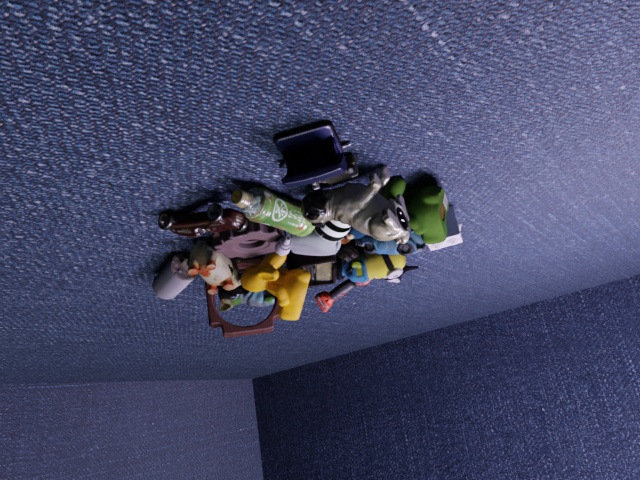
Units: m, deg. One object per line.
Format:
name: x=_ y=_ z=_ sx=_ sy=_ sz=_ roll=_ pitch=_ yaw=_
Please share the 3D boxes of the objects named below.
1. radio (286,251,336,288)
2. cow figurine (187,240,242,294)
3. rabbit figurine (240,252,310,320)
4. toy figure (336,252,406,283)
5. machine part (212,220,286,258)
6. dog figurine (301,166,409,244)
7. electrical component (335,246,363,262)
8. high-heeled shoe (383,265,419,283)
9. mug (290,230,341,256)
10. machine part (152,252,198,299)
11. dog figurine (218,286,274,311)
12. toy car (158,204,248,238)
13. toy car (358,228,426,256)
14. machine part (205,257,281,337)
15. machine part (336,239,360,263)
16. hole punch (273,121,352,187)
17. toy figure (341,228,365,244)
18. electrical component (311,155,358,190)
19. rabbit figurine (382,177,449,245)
radio: x=-0.025 y=0.070 z=1.492 sx=0.131 sy=0.073 sz=0.229 roll=-10 pitch=159 yaw=-2
cow figurine: x=-0.254 y=0.065 z=1.337 sx=0.086 sy=0.127 sz=0.194 roll=-15 pitch=145 yaw=13
rabbit figurine: x=-0.116 y=0.108 z=1.340 sx=0.173 sy=0.122 sz=0.162 roll=15 pitch=141 yaw=4
toy figure: x=0.131 y=0.063 z=1.386 sx=0.180 sy=0.089 sz=0.082 roll=-7 pitch=-155 yaw=13
machine part: x=-0.161 y=-0.007 z=1.247 sx=0.179 sy=0.056 sz=0.179 roll=-10 pitch=161 yaw=-4
dog figurine: x=0.069 y=-0.045 z=1.093 sx=0.191 sy=0.172 sz=0.121 roll=-23 pitch=177 yaw=28
electrical component: x=0.101 y=0.033 z=1.478 sx=0.119 sy=0.048 sz=0.074 roll=-28 pitch=161 yaw=0
high-heeled shoe: x=0.176 y=0.086 z=1.560 sx=0.145 sy=0.086 sz=0.249 roll=-3 pitch=176 yaw=-26
mug: x=-0.003 y=-0.004 z=1.259 sx=0.107 sy=0.080 sz=0.109 roll=11 pitch=-158 yaw=19
machine part: x=-0.376 y=0.095 z=1.392 sx=0.079 sy=0.079 sz=0.243 roll=3 pitch=157 yaw=-32
dog figurine: x=-0.198 y=0.158 z=1.612 sx=0.219 sy=0.108 sz=0.191 roll=-12 pitch=163 yaw=17
toy car: x=-0.244 y=-0.033 z=1.104 sx=0.202 sy=0.053 sz=0.089 roll=-7 pitch=166 yaw=29
toy car: x=0.175 y=-0.021 z=1.298 sx=0.162 sy=0.102 sz=0.109 roll=3 pitch=-166 yaw=16
machine part: x=-0.204 y=0.156 z=1.452 sx=0.201 sy=0.201 sz=0.087 roll=-6 pitch=162 yaw=-10
machine part: x=0.072 y=0.016 z=1.359 sx=0.084 sy=0.039 sz=0.139 roll=-22 pitch=-166 yaw=12
hole punch: x=-0.012 y=-0.133 z=0.936 sx=0.142 sy=0.092 sz=0.115 roll=-17 pitch=163 yaw=10
toy figure: x=0.067 y=-0.024 z=1.296 sx=0.064 sy=0.057 sz=0.154 roll=-24 pitch=180 yaw=-37
electrical component: x=0.024 y=-0.126 z=1.027 sx=0.102 sy=0.045 sz=0.078 roll=-14 pitch=158 yaw=13
rabbit figurine: x=0.186 y=-0.062 z=1.186 sx=0.170 sy=0.121 sz=0.159 roll=-2 pitch=161 yaw=24
